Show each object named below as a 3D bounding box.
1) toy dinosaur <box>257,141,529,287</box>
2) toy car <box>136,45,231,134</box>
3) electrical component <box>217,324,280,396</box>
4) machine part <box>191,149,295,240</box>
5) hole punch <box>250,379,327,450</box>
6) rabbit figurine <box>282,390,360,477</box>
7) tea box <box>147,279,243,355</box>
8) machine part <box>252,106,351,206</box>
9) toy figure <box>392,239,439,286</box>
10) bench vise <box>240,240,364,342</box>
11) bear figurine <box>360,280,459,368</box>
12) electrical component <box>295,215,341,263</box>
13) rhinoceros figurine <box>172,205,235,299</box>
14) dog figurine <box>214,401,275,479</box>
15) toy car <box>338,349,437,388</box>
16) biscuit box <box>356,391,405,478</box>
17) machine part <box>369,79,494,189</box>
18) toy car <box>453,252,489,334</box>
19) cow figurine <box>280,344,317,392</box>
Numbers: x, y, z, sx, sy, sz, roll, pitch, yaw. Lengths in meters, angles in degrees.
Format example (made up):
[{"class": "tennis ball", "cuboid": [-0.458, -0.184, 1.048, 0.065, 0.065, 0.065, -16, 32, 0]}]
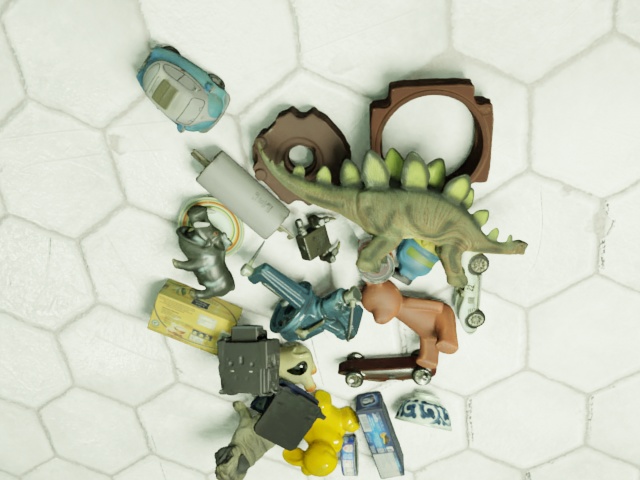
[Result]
[{"class": "toy dinosaur", "cuboid": [0.120, -0.047, 0.870, 0.472, 0.105, 0.198, 11, 101, -5]}, {"class": "toy car", "cuboid": [-0.240, -0.252, 0.910, 0.161, 0.103, 0.109, 40, 111, -14]}, {"class": "electrical component", "cuboid": [-0.139, 0.232, 1.041, 0.115, 0.058, 0.134, -6, 83, 20]}, {"class": "machine part", "cuboid": [-0.140, -0.081, 0.988, 0.243, 0.079, 0.079, 42, 111, -11]}, {"class": "hole punch", "cuboid": [-0.072, 0.348, 1.107, 0.142, 0.092, 0.116, 37, 92, -18]}, {"class": "rabbit figurine", "cuboid": [-0.006, 0.435, 1.154, 0.162, 0.173, 0.121, -41, 108, 16]}, {"class": "tea box", "cuboid": [-0.258, 0.162, 1.113, 0.170, 0.068, 0.098, 24, 113, -4]}, {"class": "machine part", "cuboid": [-0.034, -0.147, 0.961, 0.179, 0.056, 0.179, 2, 114, 4]}, {"class": "toy figure", "cuboid": [0.202, 0.004, 0.992, 0.089, 0.082, 0.180, 23, 108, -26]}, {"class": "bench vise", "cuboid": [-0.041, 0.113, 1.021, 0.240, 0.129, 0.224, 39, 145, -18]}, {"class": "bear figurine", "cuboid": [0.160, 0.148, 1.035, 0.196, 0.132, 0.120, 20, 142, -10]}, {"class": "electrical component", "cuboid": [-0.002, -0.002, 1.017, 0.045, 0.078, 0.102, 6, 115, 44]}, {"class": "rhinoceros figurine", "cuboid": [-0.218, 0.027, 1.024, 0.112, 0.073, 0.190, -9, 114, 12]}, {"class": "dog figurine", "cuboid": [-0.129, 0.434, 1.156, 0.172, 0.191, 0.121, -28, 109, 15]}, {"class": "toy car", "cuboid": [0.139, 0.269, 1.110, 0.202, 0.089, 0.053, -6, 110, 7]}, {"class": "biscuit box", "cuboid": [0.136, 0.435, 1.199, 0.059, 0.063, 0.202, -14, 111, 12]}, {"class": "machine part", "cuboid": [0.185, -0.168, 0.914, 0.201, 0.087, 0.201, -1, 115, 5]}, {"class": "toy car", "cuboid": [0.283, 0.084, 1.022, 0.056, 0.073, 0.201, -2, 114, 3]}, {"class": "cow figurine", "cuboid": [-0.110, 0.259, 1.134, 0.195, 0.085, 0.127, -5, 119, 10]}]
